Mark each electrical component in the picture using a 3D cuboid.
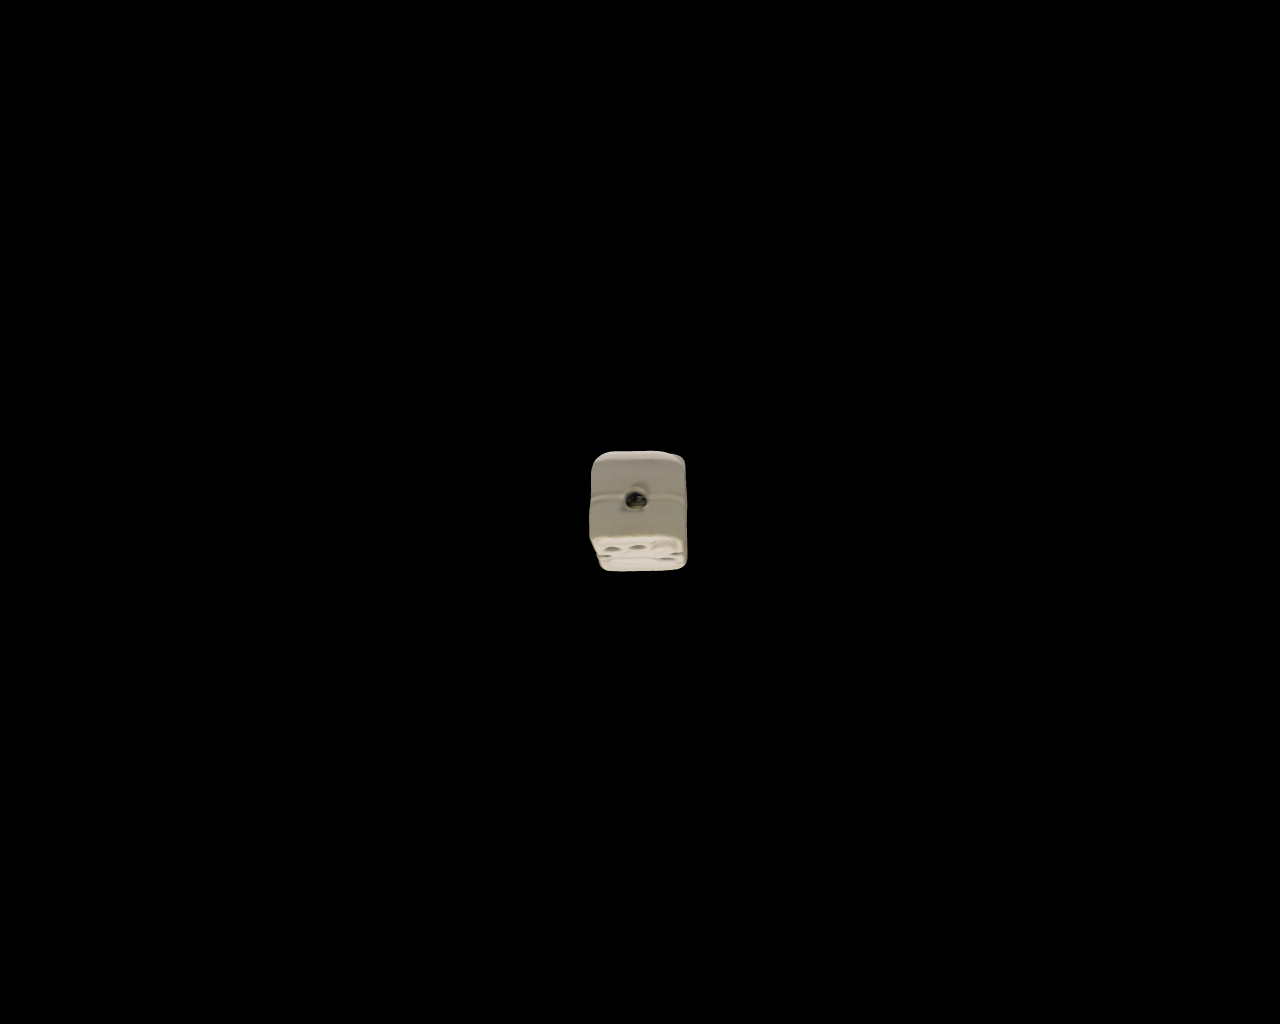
[{"bbox_3d":[0.001,-0.003,0.650,0.054,0.059,0.095,-1,-15,4],"label":"electrical component"}]
